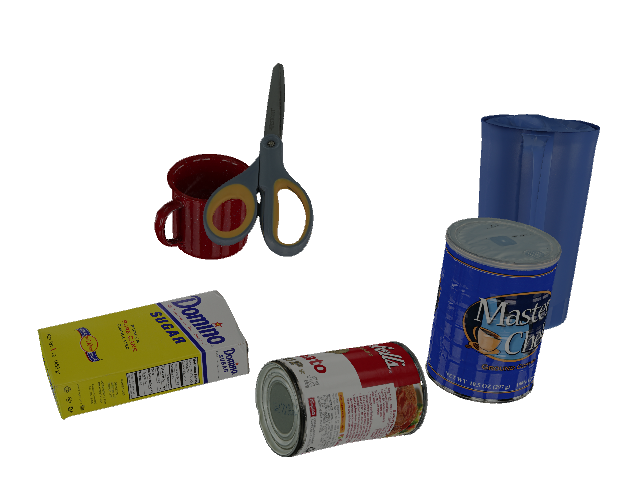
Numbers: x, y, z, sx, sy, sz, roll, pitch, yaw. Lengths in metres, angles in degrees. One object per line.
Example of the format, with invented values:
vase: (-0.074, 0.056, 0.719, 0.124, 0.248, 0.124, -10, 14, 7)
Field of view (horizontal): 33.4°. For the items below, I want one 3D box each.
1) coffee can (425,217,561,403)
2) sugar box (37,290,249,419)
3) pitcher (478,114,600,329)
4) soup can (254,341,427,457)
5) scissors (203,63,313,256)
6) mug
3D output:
coffee can: (0.156, 0.062, 0.977, 0.103, 0.140, 0.103, 5, 23, -2)
sugar box: (-0.163, 0.101, 0.982, 0.176, 0.048, 0.093, -15, 35, -17)
pitcher: (0.241, -0.021, 1.233, 0.149, 0.243, 0.145, -6, 16, -32)
soup can: (0.014, 0.110, 0.745, 0.102, 0.068, 0.069, -5, 2, -30)
scissors: (-0.058, -0.068, 0.881, 0.096, 0.202, 0.016, -11, -35, -7)
mug: (-0.125, -0.029, 1.128, 0.093, 0.081, 0.117, 33, 44, 32)
